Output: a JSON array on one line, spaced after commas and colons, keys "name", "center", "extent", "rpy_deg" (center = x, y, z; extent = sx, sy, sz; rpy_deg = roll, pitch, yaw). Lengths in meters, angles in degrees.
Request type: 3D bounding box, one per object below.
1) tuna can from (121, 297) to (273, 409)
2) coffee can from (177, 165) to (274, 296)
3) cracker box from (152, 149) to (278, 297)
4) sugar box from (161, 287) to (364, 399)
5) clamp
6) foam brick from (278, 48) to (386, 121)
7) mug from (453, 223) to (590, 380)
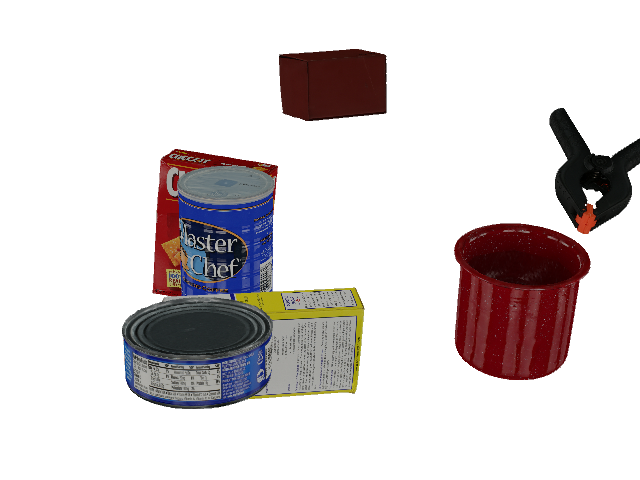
[{"name": "tuna can", "center": [-0.070, 0.063, 0.612], "extent": [0.086, 0.034, 0.086], "rpy_deg": [0, 18, 0]}, {"name": "coffee can", "center": [-0.101, 0.002, 1.150], "extent": [0.103, 0.140, 0.103], "rpy_deg": [1, 23, -1]}, {"name": "cracker box", "center": [-0.158, -0.014, 1.582], "extent": [0.164, 0.214, 0.072], "rpy_deg": [10, 20, 10]}, {"name": "sugar box", "center": [-0.053, 0.093, 0.951], "extent": [0.176, 0.093, 0.048], "rpy_deg": [0, 26, -8]}, {"name": "clamp", "center": [0.284, -0.079, 1.135], "extent": [0.120, 0.039, 0.171], "rpy_deg": [18, 46, 20]}, {"name": "foam brick", "center": [0.011, -0.132, 0.903], "extent": [0.078, 0.051, 0.053], "rpy_deg": [-9, 19, -26]}, {"name": "mug", "center": [0.134, 0.039, 0.764], "extent": [0.093, 0.081, 0.117], "rpy_deg": [-8, 30, -17]}]
